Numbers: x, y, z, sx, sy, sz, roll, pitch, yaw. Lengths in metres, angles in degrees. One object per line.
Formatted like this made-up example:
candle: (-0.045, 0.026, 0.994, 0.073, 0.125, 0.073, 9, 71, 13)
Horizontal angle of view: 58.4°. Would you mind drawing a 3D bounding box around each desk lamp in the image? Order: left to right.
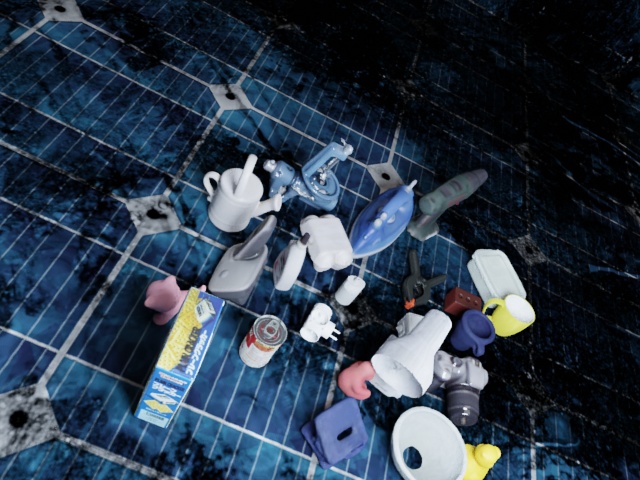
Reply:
desk lamp: (0.178, 0.241, 1.181, 0.118, 0.213, 0.204, 41, 46, 6)

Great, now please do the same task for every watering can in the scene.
watering can: (-0.171, -0.112, 1.283, 0.173, 0.194, 0.101, 8, 51, -23)

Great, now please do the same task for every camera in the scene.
camera: (0.304, 0.327, 1.260, 0.143, 0.100, 0.137, 21, 47, -12)

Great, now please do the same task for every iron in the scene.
iron: (0.165, -0.058, 1.463, 0.118, 0.141, 0.259, 39, 46, 5)

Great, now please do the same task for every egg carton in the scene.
egg carton: (0.013, 0.005, 1.378, 0.107, 0.069, 0.150, -4, 57, -31)

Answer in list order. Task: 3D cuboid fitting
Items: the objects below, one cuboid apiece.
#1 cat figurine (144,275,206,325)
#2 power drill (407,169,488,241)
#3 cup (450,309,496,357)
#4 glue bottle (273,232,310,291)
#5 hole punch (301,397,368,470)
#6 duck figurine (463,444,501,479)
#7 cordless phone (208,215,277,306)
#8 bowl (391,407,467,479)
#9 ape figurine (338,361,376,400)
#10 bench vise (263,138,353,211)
cat figurine: (-0.281, 0.110, 1.100, 0.128, 0.117, 0.067, -4, 57, -31)
power drill: (0.328, -0.096, 1.536, 0.230, 0.208, 0.075, -25, 69, -40)
cup: (0.357, 0.237, 1.365, 0.092, 0.095, 0.117, 17, 48, -16)
glue bottle: (-0.058, 0.036, 1.242, 0.037, 0.173, 0.078, 7, 52, -24)
hole punch: (0.038, 0.366, 1.089, 0.109, 0.091, 0.101, -19, 66, -38)
duck figurine: (0.326, 0.452, 1.182, 0.105, 0.086, 0.077, -3, 56, -30)
cordless phone: (-0.152, 0.035, 1.183, 0.094, 0.185, 0.147, 26, 46, -8)
bowl: (0.204, 0.426, 1.144, 0.168, 0.074, 0.167, 15, 49, -18)
ape figurine: (0.084, 0.282, 1.181, 0.076, 0.092, 0.078, 23, 47, -10)
bench vise: (-0.024, -0.160, 1.386, 0.208, 0.219, 0.121, 0, 55, -28)
